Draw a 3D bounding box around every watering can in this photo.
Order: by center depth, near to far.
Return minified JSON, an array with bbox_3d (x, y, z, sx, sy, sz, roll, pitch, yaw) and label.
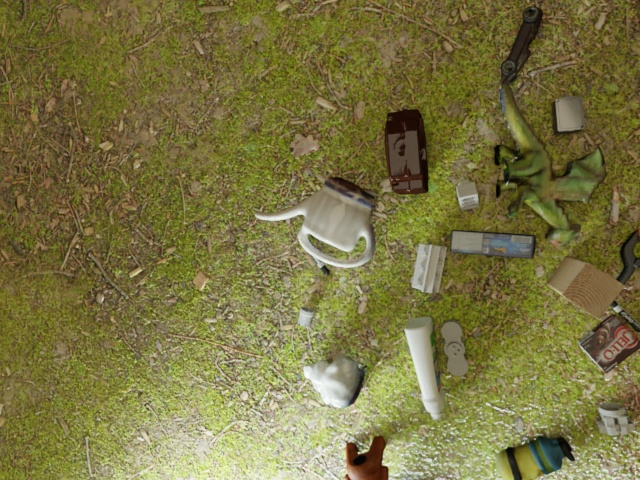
[{"bbox_3d":[0.004,-0.070,1.392,0.349,0.104,0.223,28,95,13],"label":"watering can"}]

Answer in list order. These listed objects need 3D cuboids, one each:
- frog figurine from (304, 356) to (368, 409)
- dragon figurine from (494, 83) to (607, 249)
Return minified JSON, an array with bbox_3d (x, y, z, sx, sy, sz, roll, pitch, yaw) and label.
[{"bbox_3d":[0.032,0.368,1.372,0.159,0.125,0.135,21,115,2],"label":"frog figurine"},{"bbox_3d":[0.557,-0.177,1.246,0.242,0.123,0.407,-1,100,9],"label":"dragon figurine"}]
